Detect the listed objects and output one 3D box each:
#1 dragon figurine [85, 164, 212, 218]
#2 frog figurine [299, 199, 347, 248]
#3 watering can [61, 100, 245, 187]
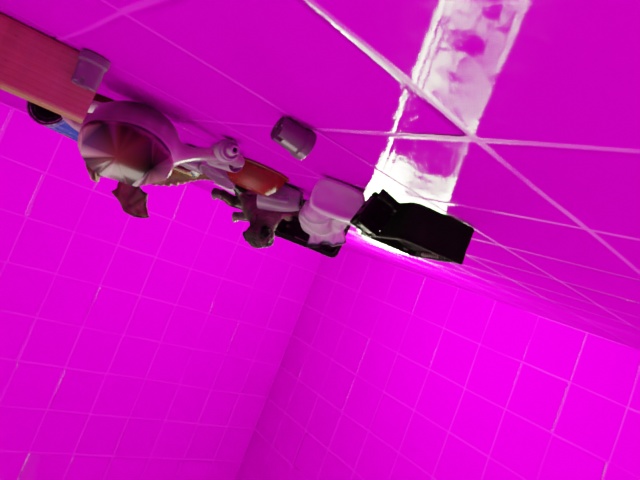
[{"bbox_3d":[-0.532,-0.181,1.619,0.409,0.245,0.121,24,171,-7],"label":"dragon figurine"},{"bbox_3d":[0.004,-0.066,1.314,0.138,0.125,0.156,13,137,35],"label":"frog figurine"},{"bbox_3d":[-0.293,-0.172,0.933,0.346,0.102,0.229,18,-156,-20],"label":"watering can"}]
